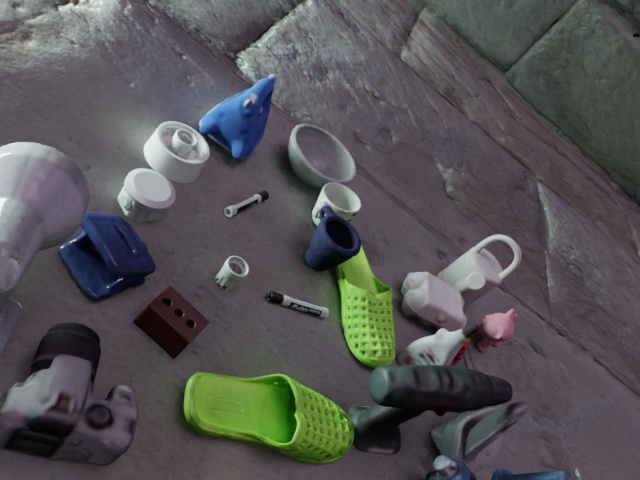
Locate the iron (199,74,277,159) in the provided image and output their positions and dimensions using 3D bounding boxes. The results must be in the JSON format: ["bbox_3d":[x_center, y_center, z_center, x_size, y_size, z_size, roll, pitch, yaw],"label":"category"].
[{"bbox_3d":[-0.138,-0.275,1.159,0.119,0.141,0.258,36,37,-11],"label":"iron"}]

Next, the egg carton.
[{"bbox_3d":[0.236,0.133,1.186,0.151,0.069,0.107,29,39,-20],"label":"egg carton"}]

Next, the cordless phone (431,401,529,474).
[{"bbox_3d":[0.295,0.320,0.966,0.148,0.184,0.094,-3,57,-45],"label":"cordless phone"}]

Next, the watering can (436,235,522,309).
[{"bbox_3d":[0.356,0.068,1.259,0.101,0.193,0.173,35,37,-13],"label":"watering can"}]

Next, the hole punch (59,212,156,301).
[{"bbox_3d":[-0.284,0.011,0.787,0.108,0.091,0.101,52,37,10],"label":"hole punch"}]

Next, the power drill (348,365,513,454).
[{"bbox_3d":[0.148,0.252,0.871,0.230,0.208,0.075,17,44,-32],"label":"power drill"}]

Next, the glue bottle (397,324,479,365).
[{"bbox_3d":[0.217,0.195,1.022,0.078,0.172,0.037,49,37,6],"label":"glue bottle"}]

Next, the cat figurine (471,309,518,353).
[{"bbox_3d":[0.386,0.188,1.237,0.128,0.117,0.067,-10,62,-48],"label":"cat figurine"}]

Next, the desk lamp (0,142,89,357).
[{"bbox_3d":[-0.345,0.025,0.613,0.118,0.213,0.203,25,41,-24],"label":"desk lamp"}]

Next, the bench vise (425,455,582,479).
[{"bbox_3d":[0.272,0.388,0.850,0.208,0.219,0.121,25,40,-24],"label":"bench vise"}]

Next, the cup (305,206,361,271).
[{"bbox_3d":[0.010,0.004,1.072,0.092,0.094,0.117,1,54,-43],"label":"cup"}]

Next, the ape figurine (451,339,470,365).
[{"bbox_3d":[0.251,0.209,1.109,0.078,0.092,0.076,31,38,-17],"label":"ape figurine"}]

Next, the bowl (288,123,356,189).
[{"bbox_3d":[-0.009,-0.166,1.235,0.168,0.074,0.167,26,40,-24],"label":"bowl"}]

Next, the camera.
[{"bbox_3d":[-0.272,0.164,0.643,0.144,0.100,0.136,24,41,-26],"label":"camera"}]
